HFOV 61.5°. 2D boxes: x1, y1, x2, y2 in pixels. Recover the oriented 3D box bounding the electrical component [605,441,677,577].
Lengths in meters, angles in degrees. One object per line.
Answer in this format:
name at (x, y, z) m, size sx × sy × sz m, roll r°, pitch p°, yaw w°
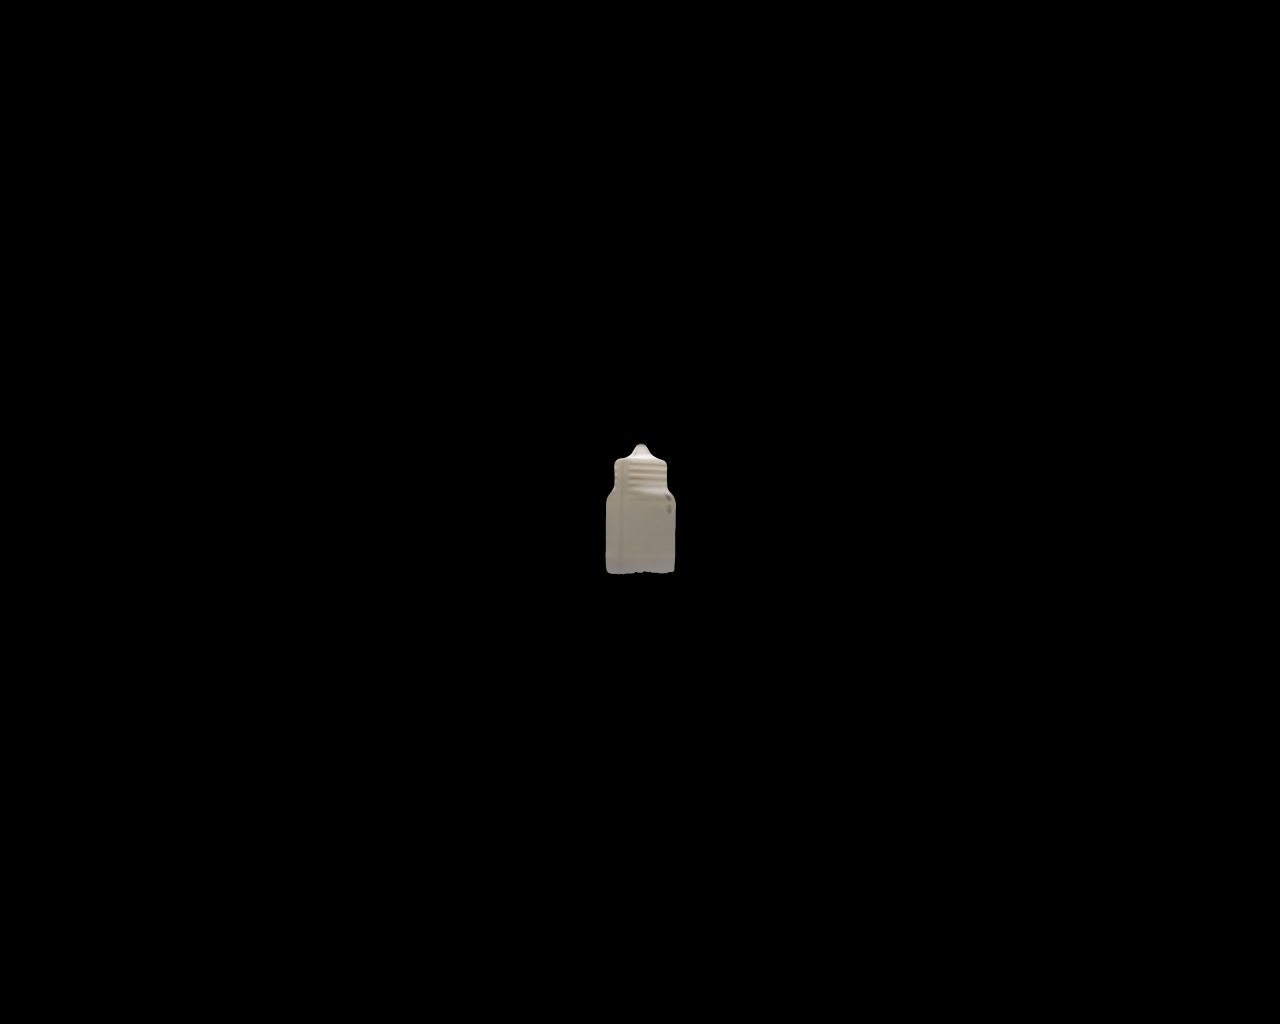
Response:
electrical component at (0.001, -0.003, 0.650) m, size 0.043 × 0.081 × 0.043 m, roll 0°, pitch 0°, yaw 0°
